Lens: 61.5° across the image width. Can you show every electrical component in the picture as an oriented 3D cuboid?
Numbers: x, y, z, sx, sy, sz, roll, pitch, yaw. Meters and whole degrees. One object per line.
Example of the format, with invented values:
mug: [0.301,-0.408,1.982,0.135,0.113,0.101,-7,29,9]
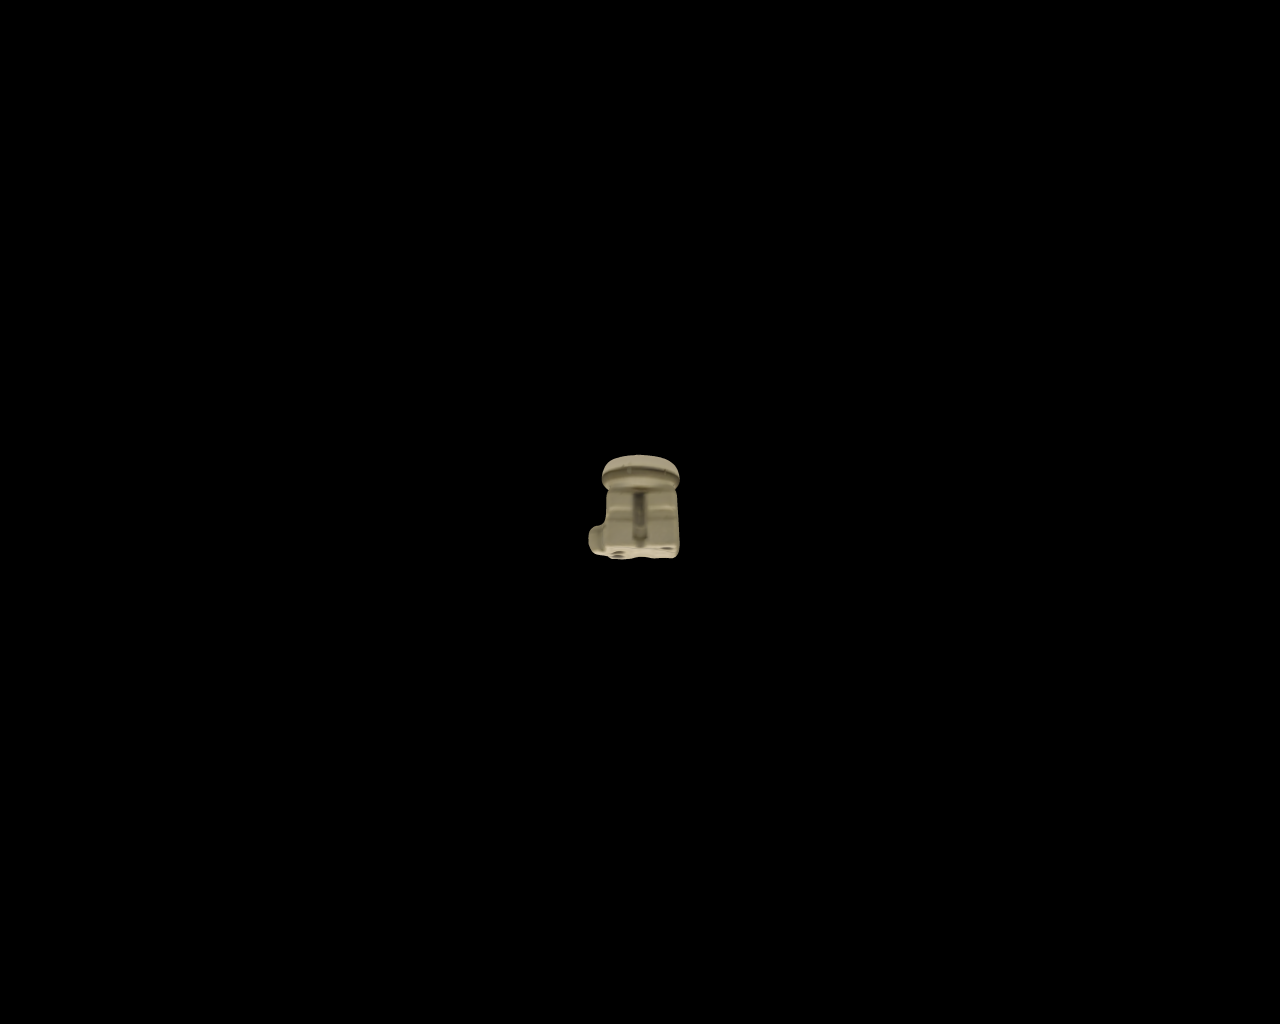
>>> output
electrical component: [0.001,-0.003,0.650,0.066,0.055,0.048,0,-15,0]
